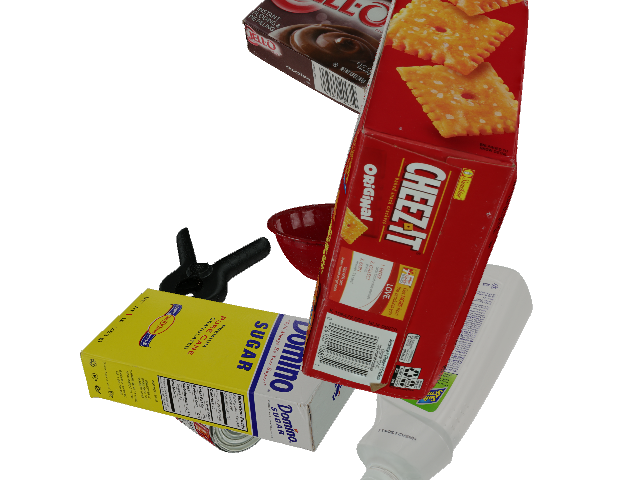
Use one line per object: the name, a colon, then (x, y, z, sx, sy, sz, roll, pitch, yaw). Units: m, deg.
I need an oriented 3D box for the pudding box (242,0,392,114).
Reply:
pudding box: (0.016, -0.147, 0.752, 0.114, 0.090, 0.039, 34, -24, 21)

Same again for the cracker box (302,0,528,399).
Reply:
cracker box: (0.055, -0.053, 0.538, 0.072, 0.164, 0.213, 14, 45, 2)

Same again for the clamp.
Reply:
clamp: (-0.128, 0.042, 1.247, 0.120, 0.039, 0.171, -3, 39, 14)

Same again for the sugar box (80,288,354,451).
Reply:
sugar box: (-0.067, 0.085, 0.740, 0.176, 0.048, 0.093, 6, 31, 23)

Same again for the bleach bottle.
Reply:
bleach bottle: (0.094, 0.123, 0.922, 0.103, 0.068, 0.250, 3, 41, 37)

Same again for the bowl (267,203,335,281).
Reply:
bowl: (0.025, 0.006, 1.109, 0.162, 0.055, 0.162, 0, 16, 0)

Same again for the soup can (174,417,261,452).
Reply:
soup can: (-0.096, 0.134, 0.926, 0.068, 0.068, 0.102, 0, 16, -41)
